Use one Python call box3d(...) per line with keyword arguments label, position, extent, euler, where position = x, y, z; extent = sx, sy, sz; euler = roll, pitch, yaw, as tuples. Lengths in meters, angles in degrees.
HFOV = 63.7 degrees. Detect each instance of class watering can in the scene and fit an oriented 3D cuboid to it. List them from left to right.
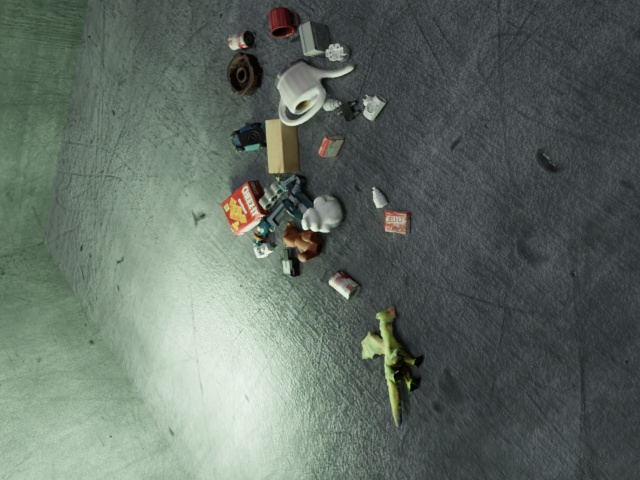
box3d(label="watering can", position=(-0.039, -0.580, 1.897), extent=(0.343, 0.104, 0.228), euler=(-40, 66, 24))

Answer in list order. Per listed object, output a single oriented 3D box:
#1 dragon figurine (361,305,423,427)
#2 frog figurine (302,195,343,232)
box3d(label="dragon figurine", position=(0.237, 0.437, 1.853), extent=(0.245, 0.122, 0.405), euler=(29, 115, 53))
box3d(label="frog figurine", position=(0.006, -0.096, 1.899), extent=(0.122, 0.160, 0.136), euler=(3, 100, 39))
